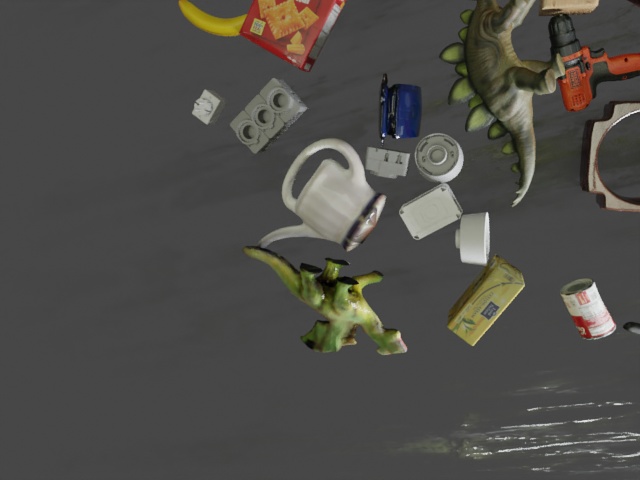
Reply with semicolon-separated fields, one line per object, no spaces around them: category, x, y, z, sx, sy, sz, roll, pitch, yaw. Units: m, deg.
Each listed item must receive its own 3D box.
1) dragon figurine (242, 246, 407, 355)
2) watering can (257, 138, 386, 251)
dragon figurine;0.005;0.160;1.177;0.411;0.124;0.239;15;113;15
watering can;0.003;-0.057;1.138;0.225;0.106;0.341;36;122;7
